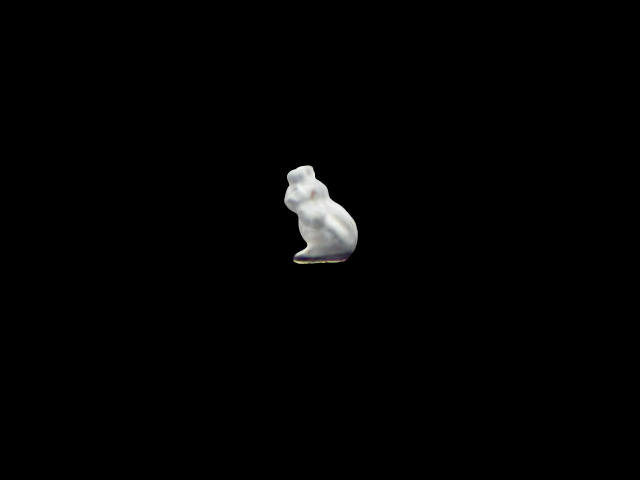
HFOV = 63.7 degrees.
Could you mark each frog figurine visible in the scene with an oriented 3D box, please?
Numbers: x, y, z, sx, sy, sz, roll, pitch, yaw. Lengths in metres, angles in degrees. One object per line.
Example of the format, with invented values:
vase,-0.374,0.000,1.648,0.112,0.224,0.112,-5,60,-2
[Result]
frog figurine,0.003,-0.043,0.850,0.122,0.159,0.137,1,1,28
